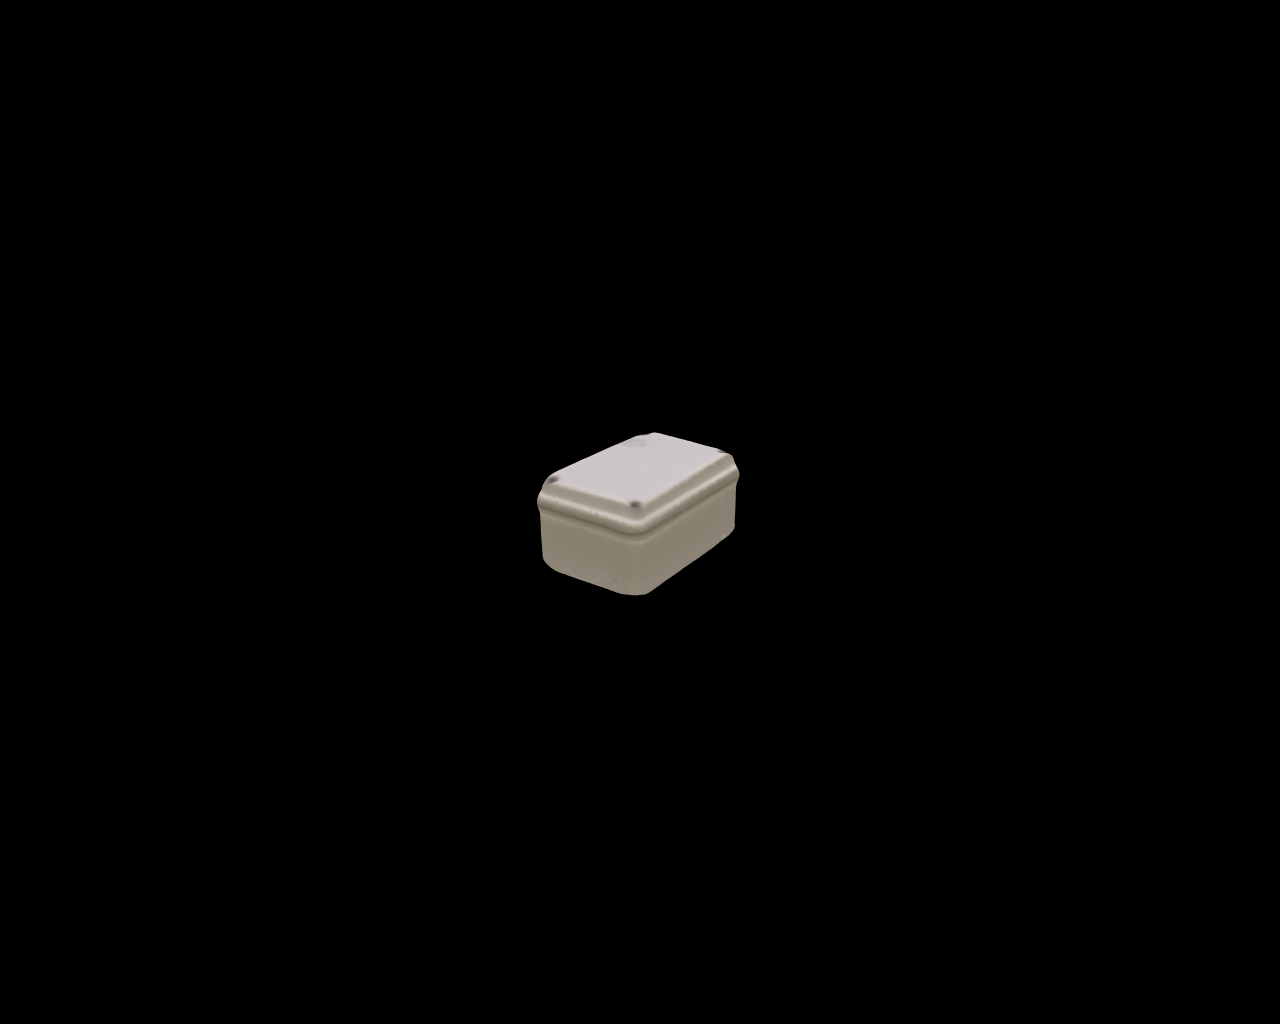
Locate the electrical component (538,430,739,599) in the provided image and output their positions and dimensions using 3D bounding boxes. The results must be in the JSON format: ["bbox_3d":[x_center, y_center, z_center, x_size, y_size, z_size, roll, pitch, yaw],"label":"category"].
[{"bbox_3d":[0.001,-0.003,0.650,0.078,0.057,0.113,17,29,32],"label":"electrical component"}]
